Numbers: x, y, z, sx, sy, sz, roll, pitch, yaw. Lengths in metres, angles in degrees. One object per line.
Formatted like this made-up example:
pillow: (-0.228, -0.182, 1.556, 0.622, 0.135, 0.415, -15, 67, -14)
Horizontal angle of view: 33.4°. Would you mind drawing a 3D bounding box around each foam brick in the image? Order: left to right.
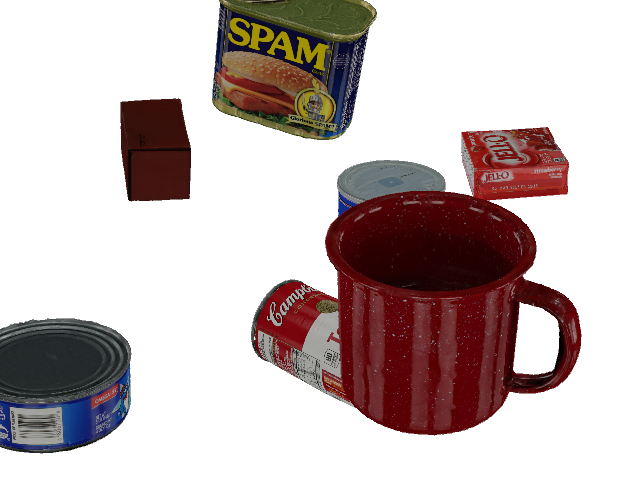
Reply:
foam brick: (-0.138, -0.076, 0.889, 0.053, 0.051, 0.078, -3, 39, -12)

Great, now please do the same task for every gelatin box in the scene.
gelatin box: (0.154, -0.063, 0.855, 0.073, 0.030, 0.089, -3, 25, 2)

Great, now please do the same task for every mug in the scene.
mug: (0.060, 0.036, 0.486, 0.117, 0.081, 0.093, 12, 33, 22)

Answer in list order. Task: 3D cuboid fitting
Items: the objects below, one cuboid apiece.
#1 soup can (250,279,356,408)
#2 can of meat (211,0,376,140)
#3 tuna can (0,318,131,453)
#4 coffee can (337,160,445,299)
soup can: (0.007, 0.078, 0.803, 0.102, 0.068, 0.068, 23, 14, 37)
can of meat: (-0.021, -0.121, 0.709, 0.102, 0.084, 0.057, 19, 39, 11)
tuna can: (-0.143, 0.075, 0.563, 0.086, 0.034, 0.086, 2, 23, -1)
coffee can: (0.067, 0.005, 1.039, 0.103, 0.140, 0.103, 0, 27, 0)
